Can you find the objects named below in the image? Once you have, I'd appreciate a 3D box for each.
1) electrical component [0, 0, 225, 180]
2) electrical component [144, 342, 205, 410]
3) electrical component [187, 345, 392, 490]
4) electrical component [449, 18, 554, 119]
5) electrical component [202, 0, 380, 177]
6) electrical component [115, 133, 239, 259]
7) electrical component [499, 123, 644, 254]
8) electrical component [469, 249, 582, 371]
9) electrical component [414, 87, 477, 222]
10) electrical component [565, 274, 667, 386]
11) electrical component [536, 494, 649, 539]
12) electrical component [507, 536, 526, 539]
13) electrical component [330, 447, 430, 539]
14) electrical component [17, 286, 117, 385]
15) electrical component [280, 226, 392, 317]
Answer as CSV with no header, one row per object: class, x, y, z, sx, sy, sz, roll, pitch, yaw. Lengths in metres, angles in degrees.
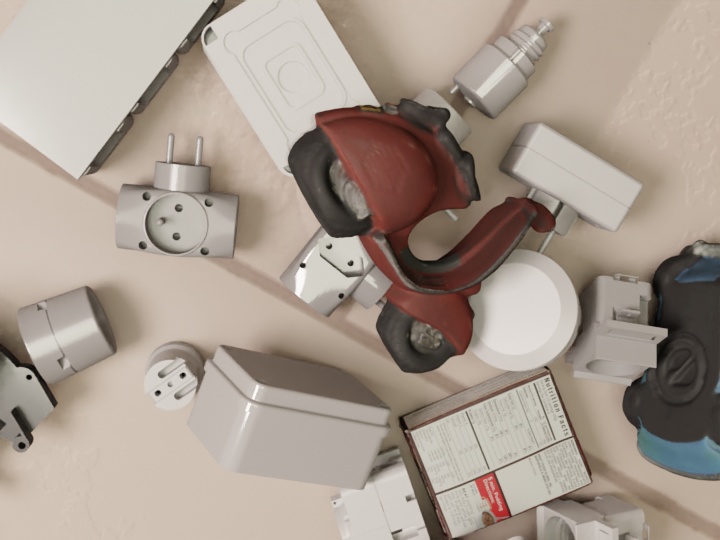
electrical component,-0.166,-0.145,0.687,0.089,0.061,0.150,38,93,-8
electrical component,-0.126,0.072,0.726,0.040,0.046,0.040,-1,98,-5
electrical component,-0.045,0.096,0.703,0.113,0.078,0.057,16,99,-33
electrical component,0.098,-0.137,0.720,0.078,0.040,0.040,-45,98,2
electrical component,-0.044,-0.124,0.702,0.078,0.057,0.113,-32,99,0
electrical component,-0.119,-0.050,0.712,0.077,0.044,0.079,5,97,-5
electrical component,0.133,-0.047,0.731,0.083,0.047,0.075,30,94,-8
electrical component,0.109,0.029,0.724,0.080,0.051,0.080,-3,81,19
electrical component,0.045,-0.068,0.723,0.077,0.043,0.079,-45,99,2
electrical component,0.173,0.040,0.733,0.042,0.081,0.063,9,68,-7
electrical component,0.163,0.185,0.753,0.064,0.081,0.042,-5,99,-26
electrical component,0.047,0.250,0.718,0.186,0.060,0.105,-27,138,11
electrical component,0.016,0.178,0.748,0.056,0.050,0.089,-19,99,-2
electrical component,-0.193,0.042,0.714,0.047,0.055,0.055,-23,98,-5
electrical component,0.000,0.000,0.728,0.079,0.043,0.077,38,93,-8
